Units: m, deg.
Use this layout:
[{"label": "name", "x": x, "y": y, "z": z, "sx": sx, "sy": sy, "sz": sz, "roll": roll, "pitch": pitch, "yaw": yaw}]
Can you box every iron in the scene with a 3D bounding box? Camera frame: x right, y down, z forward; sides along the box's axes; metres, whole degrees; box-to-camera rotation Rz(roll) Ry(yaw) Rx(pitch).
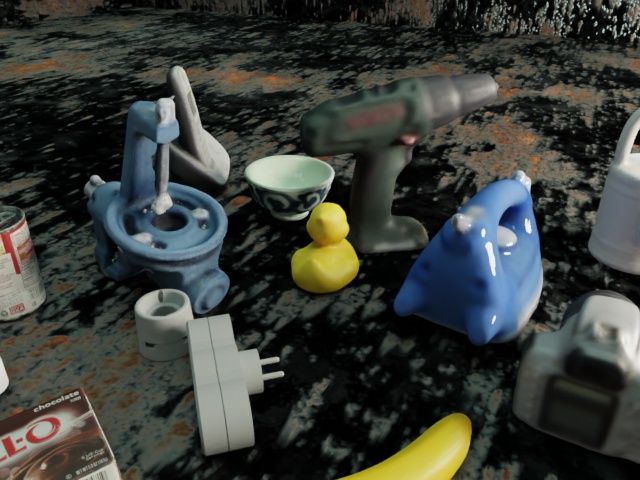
[{"label": "iron", "x": 0.180, "y": -0.004, "z": 0.598, "sx": 0.118, "sy": 0.141, "sz": 0.259, "roll": 18, "pitch": 34, "yaw": 30}]

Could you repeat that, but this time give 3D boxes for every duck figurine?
[{"label": "duck figurine", "x": 0.006, "y": 0.002, "z": 0.644, "sx": 0.077, "sy": 0.086, "sz": 0.105, "roll": 9, "pitch": 30, "yaw": 16}]

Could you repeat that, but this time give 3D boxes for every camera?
[{"label": "camera", "x": 0.244, "y": 0.094, "z": 0.463, "sx": 0.142, "sy": 0.101, "sz": 0.137, "roll": 15, "pitch": 32, "yaw": 25}]

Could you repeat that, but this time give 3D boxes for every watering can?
[{"label": "watering can", "x": 0.382, "y": -0.061, "z": 0.650, "sx": 0.101, "sy": 0.194, "sz": 0.172, "roll": -2, "pitch": 29, "yaw": -3}]

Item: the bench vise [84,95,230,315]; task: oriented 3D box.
[{"label": "bench vise", "x": -0.189, "y": -0.043, "z": 0.585, "sx": 0.207, "sy": 0.220, "sz": 0.122, "roll": 11, "pitch": 31, "yaw": 19}]

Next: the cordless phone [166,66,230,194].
[{"label": "cordless phone", "x": -0.189, "y": -0.173, "z": 0.858, "sx": 0.094, "sy": 0.185, "sz": 0.147, "roll": -3, "pitch": 29, "yaw": -6}]

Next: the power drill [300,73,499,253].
[{"label": "power drill", "x": 0.091, "y": -0.093, "z": 0.690, "sx": 0.230, "sy": 0.208, "sz": 0.075, "roll": -4, "pitch": 29, "yaw": -8}]
